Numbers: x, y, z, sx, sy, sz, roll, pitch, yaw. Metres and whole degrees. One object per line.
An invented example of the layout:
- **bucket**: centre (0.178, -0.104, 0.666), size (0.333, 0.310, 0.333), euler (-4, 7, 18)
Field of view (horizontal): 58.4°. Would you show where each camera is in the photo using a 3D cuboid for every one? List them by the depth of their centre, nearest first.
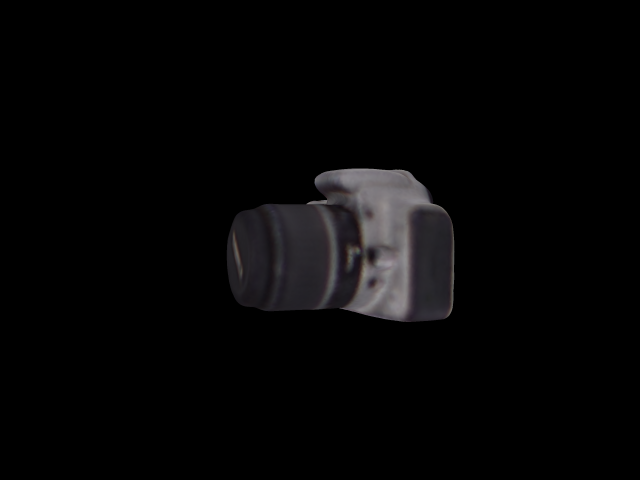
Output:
- **camera**: centre (0.004, 0.001, 0.400), size (0.137, 0.101, 0.143), euler (0, 0, -25)
